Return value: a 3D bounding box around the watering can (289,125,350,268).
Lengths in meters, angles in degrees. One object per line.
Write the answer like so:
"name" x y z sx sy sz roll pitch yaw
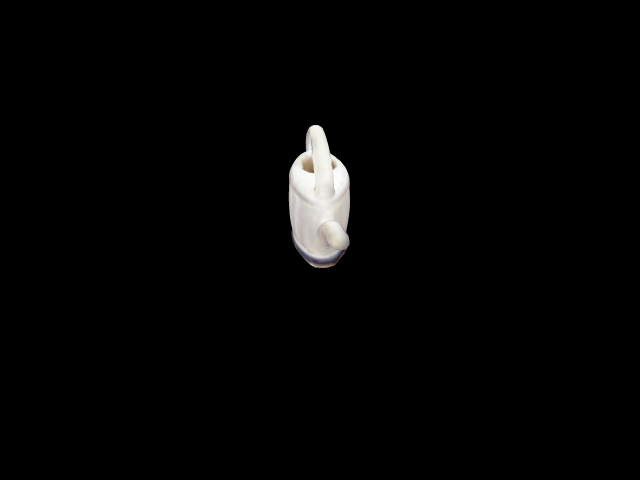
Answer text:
"watering can" 0.003 -0.043 0.850 0.104 0.219 0.356 -4 41 -4
